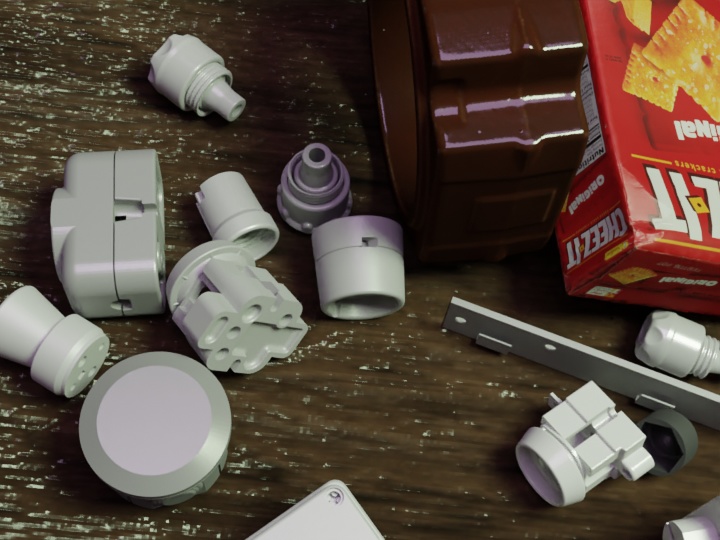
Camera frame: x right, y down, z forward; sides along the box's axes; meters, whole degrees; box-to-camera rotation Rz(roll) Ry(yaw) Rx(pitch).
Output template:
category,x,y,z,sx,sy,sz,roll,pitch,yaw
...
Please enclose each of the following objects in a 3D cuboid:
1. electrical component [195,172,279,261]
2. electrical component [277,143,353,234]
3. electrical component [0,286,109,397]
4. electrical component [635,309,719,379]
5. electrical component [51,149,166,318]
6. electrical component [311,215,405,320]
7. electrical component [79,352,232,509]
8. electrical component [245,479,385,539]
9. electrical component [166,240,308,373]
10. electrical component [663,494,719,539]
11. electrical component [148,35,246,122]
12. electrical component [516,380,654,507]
category,x,y,z,sx,sy,sz,roll,pitch,yaw
electrical component,-0.077,-0.032,0.658,0.040,0.040,0.046,-24,64,-14
electrical component,-0.027,-0.054,0.658,0.048,0.062,0.048,2,65,-3
electrical component,-0.178,0.041,0.613,0.055,0.045,0.045,30,67,9
electrical component,0.198,0.049,0.642,0.061,0.035,0.035,23,66,4
electrical component,-0.148,-0.022,0.637,0.059,0.053,0.095,-4,63,-6
electrical component,0.000,0.000,0.640,0.055,0.055,0.047,-3,69,-5
electrical component,-0.110,0.090,0.592,0.080,0.051,0.080,2,65,-3
electrical component,-0.025,0.184,0.551,0.109,0.056,0.108,-32,71,-17
electrical component,-0.075,0.020,0.617,0.057,0.078,0.058,46,109,33
electrical component,0.185,0.148,0.567,0.076,0.083,0.047,-8,66,-7
electrical component,-0.102,-0.120,0.694,0.062,0.043,0.043,38,68,12
electrical component,0.122,0.101,0.605,0.055,0.048,0.066,-30,59,-19
